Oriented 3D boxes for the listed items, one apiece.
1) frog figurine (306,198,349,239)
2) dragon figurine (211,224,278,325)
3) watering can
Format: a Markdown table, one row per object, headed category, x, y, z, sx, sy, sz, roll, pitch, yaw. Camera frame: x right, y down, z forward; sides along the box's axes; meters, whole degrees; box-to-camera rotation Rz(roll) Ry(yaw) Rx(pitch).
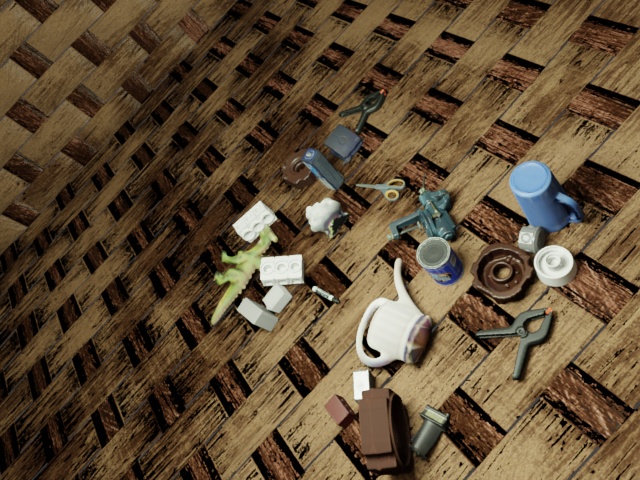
| category | x | y | z | sx | sy | sz | roll | pitch | yaw |
| --- | --- | --- | --- | --- | --- | --- | --- | --- | --- |
| frog figurine | 0.006 | -0.096 | 1.898 | 0.161 | 0.122 | 0.136 | 33 | 103 | 30 |
| dragon figurine | -0.259 | 0.131 | 1.944 | 0.242 | 0.120 | 0.418 | -1 | 63 | 23 |
| watering can | 0.240 | 0.230 | 1.555 | 0.225 | 0.102 | 0.351 | 17 | 73 | 37 |
